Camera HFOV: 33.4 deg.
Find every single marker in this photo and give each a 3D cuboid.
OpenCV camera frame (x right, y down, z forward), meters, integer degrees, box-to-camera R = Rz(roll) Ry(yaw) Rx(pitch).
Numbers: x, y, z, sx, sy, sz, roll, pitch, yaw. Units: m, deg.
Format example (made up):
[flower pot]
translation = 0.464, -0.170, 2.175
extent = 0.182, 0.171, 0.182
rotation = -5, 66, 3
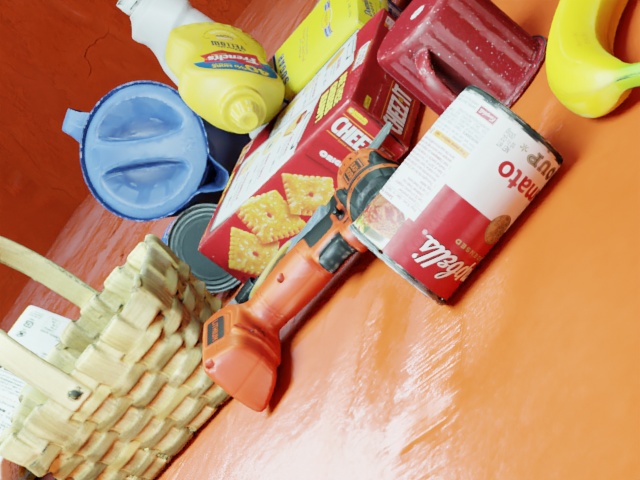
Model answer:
[marker]
translation = -0.088, 0.078, 0.926
extent = 0.121, 0.020, 0.020
rotation = -49, 15, 13

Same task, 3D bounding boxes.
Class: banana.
[banana]
translation = 0.162, -0.121, 0.607
extent = 0.070, 0.037, 0.197
rotation = -22, 30, 28

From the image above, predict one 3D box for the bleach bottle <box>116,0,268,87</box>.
[bleach bottle]
translation = -0.130, -0.198, 1.237
extent = 0.103, 0.250, 0.068
rotation = -43, 17, 33

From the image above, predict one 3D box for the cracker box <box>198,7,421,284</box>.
[cracker box]
translation = -0.002, -0.077, 0.926
extent = 0.214, 0.072, 0.164
rotation = -40, 19, 36

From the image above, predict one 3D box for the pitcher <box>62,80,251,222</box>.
[pitcher]
translation = -0.147, -0.091, 1.116
extent = 0.145, 0.149, 0.242
rotation = -27, -5, 14

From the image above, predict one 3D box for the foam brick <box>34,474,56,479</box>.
[foam brick]
translation = -0.218, 0.221, 0.924
extent = 0.078, 0.053, 0.051
rotation = -37, 21, 46

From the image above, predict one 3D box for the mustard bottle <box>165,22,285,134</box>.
[mustard bottle]
translation = -0.084, -0.146, 0.987
extent = 0.192, 0.096, 0.058
rotation = -117, 39, -57

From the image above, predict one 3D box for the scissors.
[scissors]
translation = -0.005, 0.001, 0.824
extent = 0.202, 0.016, 0.096
rotation = -49, 18, 40

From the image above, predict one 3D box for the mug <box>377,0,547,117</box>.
[mug]
translation = 0.091, -0.121, 0.722
extent = 0.093, 0.081, 0.117
rotation = -41, 18, 37

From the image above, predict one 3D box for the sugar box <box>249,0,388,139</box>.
[sugar box]
translation = -0.005, -0.170, 1.022
extent = 0.176, 0.048, 0.093
rotation = -41, 34, 35

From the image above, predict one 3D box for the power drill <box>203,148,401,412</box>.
[power drill]
translation = 0.000, 0.024, 0.716
extent = 0.188, 0.057, 0.184
rotation = -48, 11, 7

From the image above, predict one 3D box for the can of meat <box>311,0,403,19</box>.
[can of meat]
translation = 0.039, -0.225, 1.115
extent = 0.057, 0.084, 0.102
rotation = -58, 15, -20

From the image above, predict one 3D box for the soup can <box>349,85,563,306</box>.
[soup can]
translation = 0.073, -0.024, 0.579
extent = 0.102, 0.068, 0.068
rotation = -50, 15, 6

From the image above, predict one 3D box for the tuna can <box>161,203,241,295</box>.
[tuna can]
translation = -0.108, 0.010, 1.013
extent = 0.086, 0.086, 0.034
rotation = -58, 14, -21
